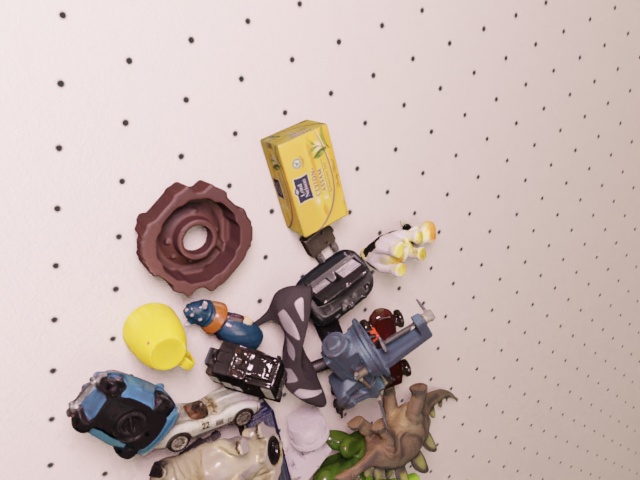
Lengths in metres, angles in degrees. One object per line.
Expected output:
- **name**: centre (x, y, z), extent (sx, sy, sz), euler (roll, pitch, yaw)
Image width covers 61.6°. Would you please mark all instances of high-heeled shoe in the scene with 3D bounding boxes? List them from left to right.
- **high-heeled shoe**: centre (-0.017, 0.191, 0.972), extent (0.145, 0.086, 0.248), euler (-30, 110, 19)

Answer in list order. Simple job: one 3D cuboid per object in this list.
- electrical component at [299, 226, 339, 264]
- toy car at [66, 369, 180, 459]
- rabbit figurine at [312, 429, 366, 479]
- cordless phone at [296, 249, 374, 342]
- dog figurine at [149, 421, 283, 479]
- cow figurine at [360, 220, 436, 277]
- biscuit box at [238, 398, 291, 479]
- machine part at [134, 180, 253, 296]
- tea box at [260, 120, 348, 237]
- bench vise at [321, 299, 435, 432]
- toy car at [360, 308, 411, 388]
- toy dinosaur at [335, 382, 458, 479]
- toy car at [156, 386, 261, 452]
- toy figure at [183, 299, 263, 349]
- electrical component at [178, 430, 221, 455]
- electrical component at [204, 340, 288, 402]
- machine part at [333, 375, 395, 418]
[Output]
- **electrical component**: centre (-0.002, -0.003, 0.978), extent (0.063, 0.021, 0.093), euler (-40, 124, -15)
- **toy car**: centre (-0.305, 0.251, 0.820), extent (0.161, 0.103, 0.109), euler (41, 83, -35)
- **rabbit figurine**: centre (0.055, 0.478, 1.165), extent (0.170, 0.121, 0.159), euler (-48, 122, -32)
- **cordless phone**: centre (0.042, 0.123, 1.034), extent (0.146, 0.089, 0.184), euler (-35, 135, -19)
- **dog figurine**: centre (-0.176, 0.384, 0.927), extent (0.172, 0.191, 0.121), euler (30, 50, -60)
- **cow figurine**: centre (0.158, 0.009, 1.057), extent (0.167, 0.098, 0.068), euler (-31, 118, -43)
- **biscuit box**: centre (-0.110, 0.399, 1.035), extent (0.063, 0.059, 0.202), euler (-22, 118, -25)
- **machine part**: centre (-0.194, -0.005, 0.829), extent (0.179, 0.056, 0.179), euler (-13, 115, -31)
- **tea box**: centre (-0.023, -0.103, 0.898), extent (0.098, 0.068, 0.169), euler (-30, 123, -22)
- **bench vise**: centre (0.117, 0.214, 0.999), extent (0.241, 0.129, 0.223), euler (-34, 121, 3)
- **toy car**: centre (0.140, 0.230, 1.143), extent (0.089, 0.053, 0.201), euler (-19, 119, -10)
- **toy dinosaur**: centre (0.190, 0.415, 1.191), extent (0.471, 0.105, 0.198), euler (-23, 107, -44)
- **toy car**: centre (-0.200, 0.301, 0.928), extent (0.202, 0.074, 0.056), euler (-13, 115, -29)
- **toy figure**: centre (-0.165, 0.140, 0.903), extent (0.154, 0.058, 0.064), euler (37, 80, -32)
- **electrical component**: centre (-0.212, 0.406, 0.978), extent (0.102, 0.045, 0.078), euler (-30, 123, -22)
- **electrical component**: centre (-0.126, 0.221, 0.908), extent (0.114, 0.134, 0.058), euler (89, 17, -60)
- **machine part**: centre (0.086, 0.312, 1.122), extent (0.139, 0.039, 0.084), euler (-41, 121, 3)
